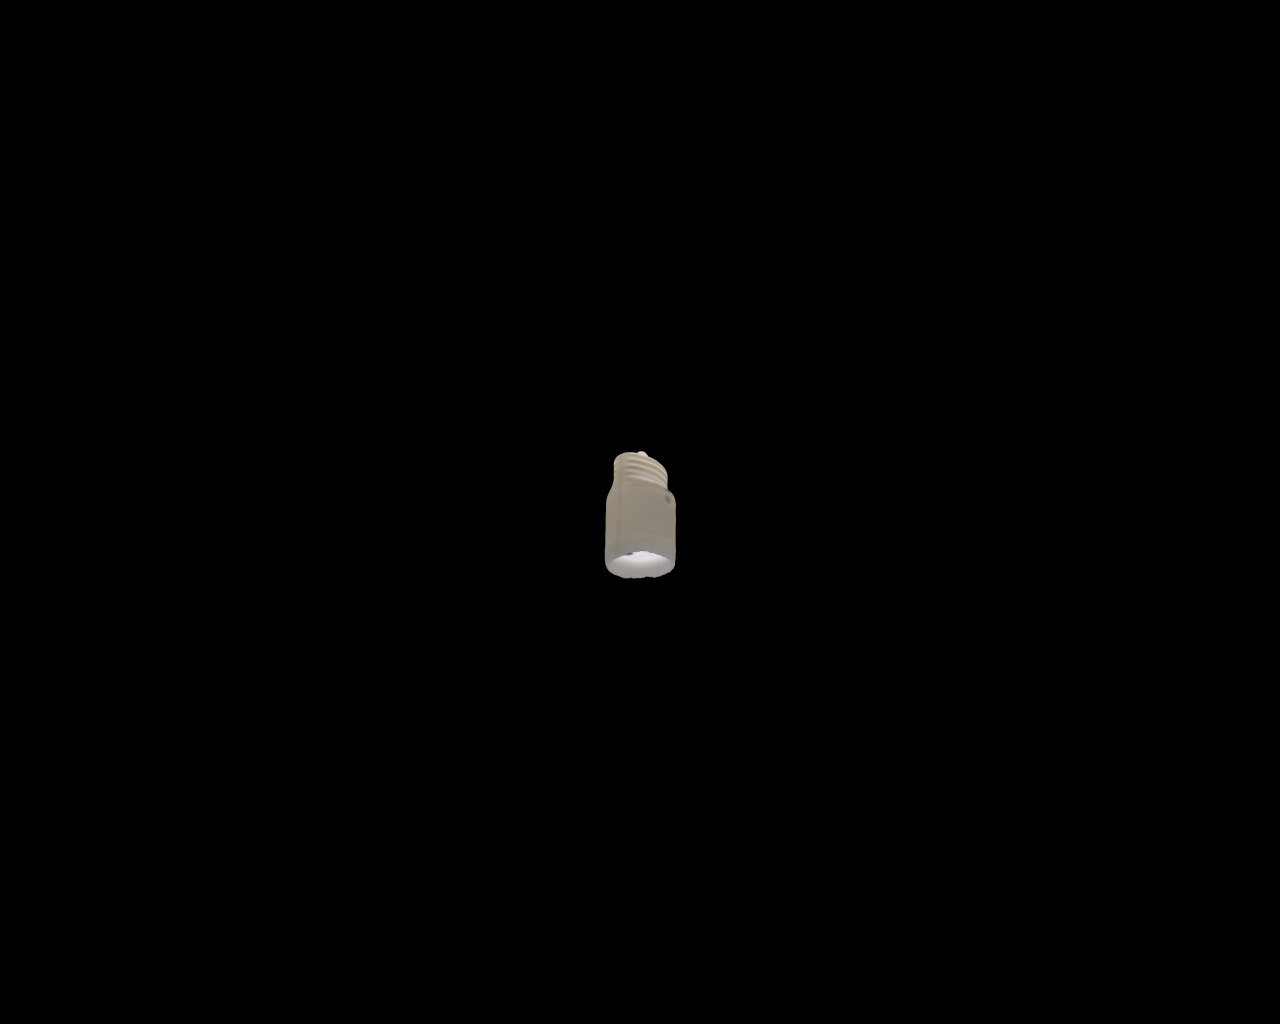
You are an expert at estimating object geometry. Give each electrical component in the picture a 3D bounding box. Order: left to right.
[{"bbox_3d":[0.001,-0.003,0.650,0.043,0.081,0.043,0,-27,0],"label":"electrical component"}]
